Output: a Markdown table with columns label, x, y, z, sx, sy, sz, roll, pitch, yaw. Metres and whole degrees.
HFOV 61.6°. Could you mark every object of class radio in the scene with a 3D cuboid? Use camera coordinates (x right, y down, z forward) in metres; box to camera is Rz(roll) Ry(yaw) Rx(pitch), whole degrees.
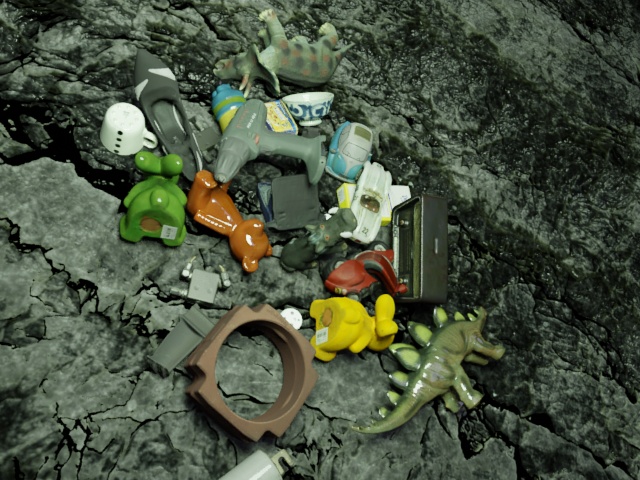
| label | x | y | z | sx | sy | sz | roll | pitch | yaw |
| --- | --- | --- | --- | --- | --- | --- | --- | --- | --- |
| radio | 0.211 | 0.025 | 1.160 | 0.073 | 0.131 | 0.229 | 9 | 77 | -22 |

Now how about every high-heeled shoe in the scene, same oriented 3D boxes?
| label | x | y | z | sx | sy | sz | roll | pitch | yaw |
| --- | --- | --- | --- | --- | --- | --- | --- | --- | --- |
| high-heeled shoe | -0.291 | -0.228 | 1.031 | 0.086 | 0.248 | 0.145 | -22 | 53 | -2 |

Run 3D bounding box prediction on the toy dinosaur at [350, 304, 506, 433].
| label | x | y | z | sx | sy | sz | roll | pitch | yaw |
| --- | --- | --- | --- | --- | --- | --- | --- | --- | --- |
| toy dinosaur | 0.238 | 0.260 | 1.105 | 0.198 | 0.105 | 0.471 | 42 | 47 | 8 |

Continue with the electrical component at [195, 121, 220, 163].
| label | x | y | z | sx | sy | sz | roll | pitch | yaw |
| --- | --- | --- | --- | --- | --- | --- | --- | --- | --- |
| electrical component | -0.247 | -0.210 | 1.150 | 0.063 | 0.021 | 0.094 | -36 | 85 | -33 |

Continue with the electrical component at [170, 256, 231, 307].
| label | x | y | z | sx | sy | sz | roll | pitch | yaw |
| --- | --- | --- | --- | --- | --- | --- | --- | --- | --- |
| electrical component | -0.221 | 0.080 | 1.009 | 0.102 | 0.045 | 0.078 | 22 | 58 | -14 |

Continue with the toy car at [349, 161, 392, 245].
| label | x | y | z | sx | sy | sz | roll | pitch | yaw |
| --- | --- | --- | --- | --- | --- | --- | --- | --- | --- |
| toy car | 0.106 | -0.085 | 1.176 | 0.073 | 0.056 | 0.202 | 25 | 64 | -16 |

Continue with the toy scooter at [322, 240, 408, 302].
| label | x | y | z | sx | sy | sz | roll | pitch | yaw |
| --- | --- | --- | --- | --- | --- | --- | --- | --- | --- |
| toy scooter | 0.104 | 0.078 | 1.121 | 0.184 | 0.075 | 0.135 | -24 | 57 | -29 |

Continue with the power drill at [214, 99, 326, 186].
| label | x | y | z | sx | sy | sz | roll | pitch | yaw |
| --- | --- | --- | --- | --- | --- | --- | --- | --- | --- |
| power drill | -0.095 | -0.172 | 1.061 | 0.207 | 0.086 | 0.232 | 11 | 49 | -10 |

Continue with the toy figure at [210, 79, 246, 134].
| label | x | y | z | sx | sy | sz | roll | pitch | yaw |
| --- | --- | --- | --- | --- | --- | --- | --- | --- | --- |
| toy figure | -0.187 | -0.261 | 1.170 | 0.089 | 0.082 | 0.180 | -26 | 83 | -21 |

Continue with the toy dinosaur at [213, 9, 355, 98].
| label | x | y | z | sx | sy | sz | roll | pitch | yaw |
| --- | --- | --- | --- | --- | --- | --- | --- | --- | --- |
| toy dinosaur | -0.046 | -0.429 | 1.299 | 0.405 | 0.131 | 0.192 | -7 | 82 | -32 |

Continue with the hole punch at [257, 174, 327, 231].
| label | x | y | z | sx | sy | sz | roll | pitch | yaw |
| --- | --- | --- | --- | --- | --- | --- | --- | --- | --- |
| hole punch | -0.068 | -0.080 | 1.144 | 0.142 | 0.092 | 0.115 | -9 | 98 | -31 |

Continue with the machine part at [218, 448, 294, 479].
| label | x | y | z | sx | sy | sz | roll | pitch | yaw |
| --- | --- | --- | --- | --- | --- | --- | --- | --- | --- |
| machine part | -0.145 | 0.418 | 0.863 | 0.243 | 0.079 | 0.079 | -30 | 81 | -32 |

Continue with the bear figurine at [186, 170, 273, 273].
| label | x | y | z | sx | sy | sz | roll | pitch | yaw |
| --- | --- | --- | --- | --- | --- | --- | --- | --- | --- |
| bear figurine | -0.164 | -0.042 | 1.047 | 0.196 | 0.132 | 0.120 | 41 | 35 | 5 |

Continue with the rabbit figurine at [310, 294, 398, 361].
| label | x | y | z | sx | sy | sz | roll | pitch | yaw |
| --- | --- | --- | --- | --- | --- | --- | --- | --- | --- |
| rabbit figurine | 0.084 | 0.167 | 1.062 | 0.173 | 0.162 | 0.122 | 25 | 44 | -33 |

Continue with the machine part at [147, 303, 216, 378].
| label | x | y | z | sx | sy | sz | roll | pitch | yaw |
| --- | --- | --- | --- | --- | --- | --- | --- | --- | --- |
| machine part | -0.244 | 0.182 | 0.955 | 0.084 | 0.039 | 0.139 | 48 | 55 | -3 |

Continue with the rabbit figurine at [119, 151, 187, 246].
| label | x | y | z | sx | sy | sz | roll | pitch | yaw |
| --- | --- | --- | --- | --- | --- | --- | --- | --- | --- |
| rabbit figurine | -0.310 | -0.097 | 1.007 | 0.121 | 0.159 | 0.170 | 2 | 50 | -13 |

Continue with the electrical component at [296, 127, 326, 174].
| label | x | y | z | sx | sy | sz | roll | pitch | yaw |
| --- | --- | --- | --- | --- | --- | --- | --- | --- | --- |
| electrical component | -0.021 | -0.188 | 1.213 | 0.048 | 0.075 | 0.119 | 1 | 62 | -24 |

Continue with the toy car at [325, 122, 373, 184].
| label | x | y | z | sx | sy | sz | roll | pitch | yaw |
| --- | --- | --- | --- | --- | --- | --- | --- | --- | --- |
| toy car | 0.081 | -0.217 | 1.258 | 0.109 | 0.103 | 0.161 | 25 | 60 | -13 |

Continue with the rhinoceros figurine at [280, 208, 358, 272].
| label | x | y | z | sx | sy | sz | roll | pitch | yaw |
| --- | --- | --- | --- | --- | --- | --- | --- | --- | --- |
| rhinoceros figurine | -0.002 | -0.003 | 1.070 | 0.112 | 0.190 | 0.073 | 1 | 62 | -54 |

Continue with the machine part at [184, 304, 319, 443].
| label | x | y | z | sx | sy | sz | roll | pitch | yaw |
| --- | --- | --- | --- | --- | --- | --- | --- | --- | --- |
| machine part | -0.119 | 0.230 | 0.941 | 0.201 | 0.087 | 0.201 | 45 | 56 | -12 |
